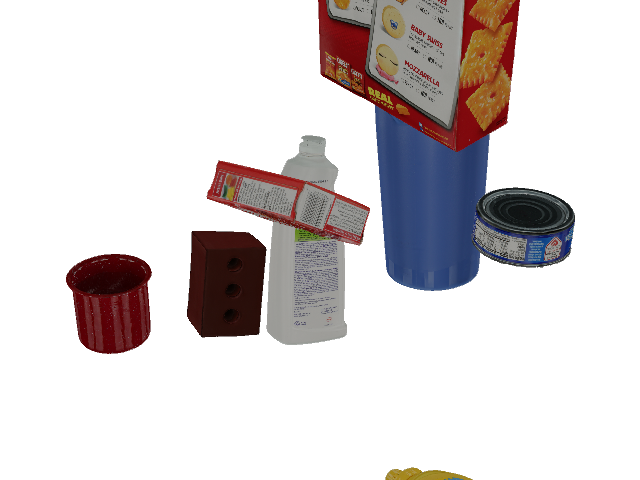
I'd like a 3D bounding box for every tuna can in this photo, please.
[{"bbox_3d":[0.174,-0.013,0.915,0.086,0.034,0.086,1,29,-1],"label":"tuna can"}]

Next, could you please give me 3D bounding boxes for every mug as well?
[{"bbox_3d":[-0.242,0.069,1.198,0.117,0.081,0.093,23,36,35],"label":"mug"}]

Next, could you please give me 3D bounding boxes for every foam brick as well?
[{"bbox_3d":[-0.079,0.035,0.892,0.053,0.078,0.051,-1,15,-20],"label":"foam brick"}]

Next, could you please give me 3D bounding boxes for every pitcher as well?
[{"bbox_3d":[0.133,-0.075,1.211,0.149,0.243,0.145,-6,22,-8],"label":"pitcher"}]

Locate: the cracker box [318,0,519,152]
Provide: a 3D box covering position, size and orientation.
[{"bbox_3d":[0.074,-0.199,0.827,0.072,0.214,0.164,-30,47,-30],"label":"cracker box"}]

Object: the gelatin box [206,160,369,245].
[{"bbox_3d":[-0.020,-0.024,0.713,0.073,0.030,0.089,16,-1,33],"label":"gelatin box"}]

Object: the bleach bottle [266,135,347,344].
[{"bbox_3d":[-0.010,-0.002,1.298,0.102,0.251,0.068,-6,20,-31],"label":"bleach bottle"}]

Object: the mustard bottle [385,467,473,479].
[{"bbox_3d":[0.119,0.246,0.913,0.096,0.058,0.192,-18,27,-29],"label":"mustard bottle"}]
